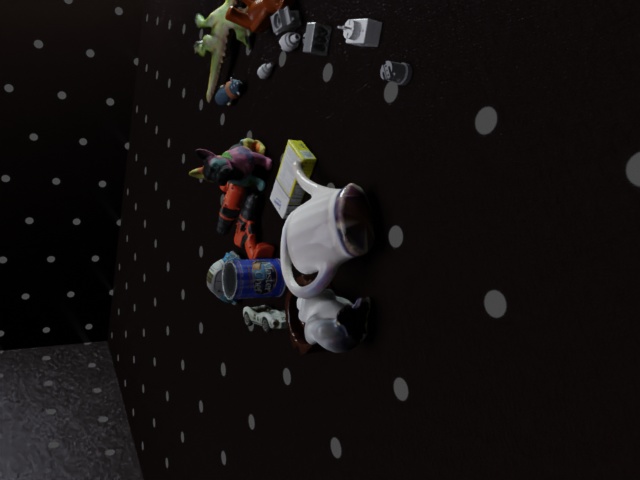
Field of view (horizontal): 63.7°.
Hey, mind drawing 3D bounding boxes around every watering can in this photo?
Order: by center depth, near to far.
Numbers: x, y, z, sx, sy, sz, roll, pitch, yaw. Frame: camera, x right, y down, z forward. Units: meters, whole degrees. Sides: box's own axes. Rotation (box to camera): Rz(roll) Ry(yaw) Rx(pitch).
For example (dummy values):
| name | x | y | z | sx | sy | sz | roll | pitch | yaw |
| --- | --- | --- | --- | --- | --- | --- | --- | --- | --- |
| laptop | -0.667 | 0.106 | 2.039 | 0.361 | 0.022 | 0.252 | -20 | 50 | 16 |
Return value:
| name | x | y | z | sx | sy | sz | roll | pitch | yaw |
| --- | --- | --- | --- | --- | --- | --- | --- | --- | --- |
| watering can | 0.003 | -0.053 | 1.060 | 0.222 | 0.355 | 0.103 | -22 | -36 | 36 |

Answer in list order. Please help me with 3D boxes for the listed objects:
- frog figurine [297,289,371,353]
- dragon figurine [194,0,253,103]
| name | x | y | z | sx | sy | sz | roll | pitch | yaw |
| --- | --- | --- | --- | --- | --- | --- | --- | --- | --- |
| frog figurine | 0.013 | 0.158 | 1.032 | 0.159 | 0.121 | 0.140 | -1 | 28 | 40 |
| dragon figurine | -0.288 | -0.638 | 1.620 | 0.123 | 0.406 | 0.244 | -7 | 14 | -38 |
